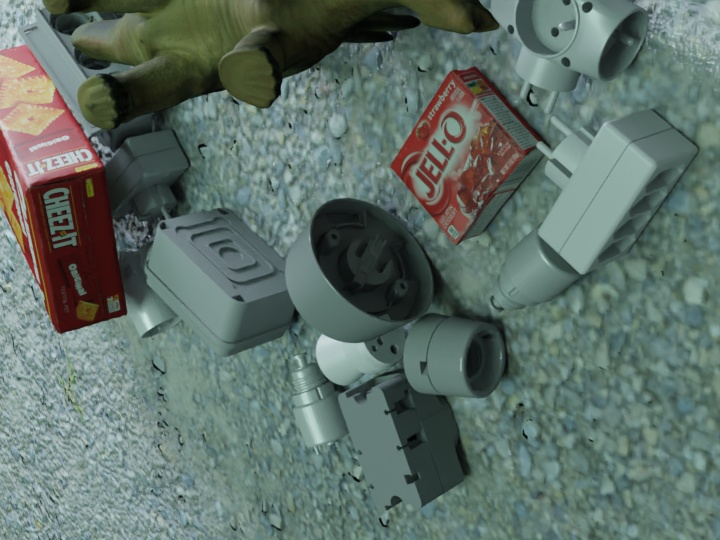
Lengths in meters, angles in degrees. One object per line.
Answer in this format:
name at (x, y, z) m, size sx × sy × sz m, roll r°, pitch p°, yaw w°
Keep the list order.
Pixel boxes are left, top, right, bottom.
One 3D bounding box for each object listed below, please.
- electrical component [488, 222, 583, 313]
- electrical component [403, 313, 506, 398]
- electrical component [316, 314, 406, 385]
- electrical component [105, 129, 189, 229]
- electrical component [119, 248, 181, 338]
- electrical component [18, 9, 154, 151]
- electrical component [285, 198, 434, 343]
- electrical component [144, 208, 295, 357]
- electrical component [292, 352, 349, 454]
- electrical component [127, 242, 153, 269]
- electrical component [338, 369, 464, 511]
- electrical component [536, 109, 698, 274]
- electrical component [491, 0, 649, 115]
electrical component at (0.106, 0.003, 0.662) m, size 0.040 × 0.040 × 0.078 m, roll 57°, pitch 137°, yaw 13°
electrical component at (0.064, 0.058, 0.718) m, size 0.047 × 0.055 × 0.055 m, roll 4°, pitch 108°, yaw 42°
electrical component at (0.001, 0.057, 0.789) m, size 0.055 × 0.045 × 0.045 m, roll -29°, pitch 84°, yaw 47°
electrical component at (-0.182, -0.066, 0.928) m, size 0.083 × 0.047 × 0.075 m, roll -36°, pitch 79°, yaw 47°
electrical component at (-0.198, 0.017, 0.980) m, size 0.043 × 0.043 × 0.081 m, roll -38°, pitch 77°, yaw 47°
electrical component at (-0.223, -0.166, 0.914) m, size 0.121 × 0.079 × 0.063 m, roll 53°, pitch 155°, yaw 17°
electrical component at (0.000, 0.000, 0.729) m, size 0.099 × 0.099 × 0.064 m, roll 61°, pitch 143°, yaw 9°
electrical component at (-0.110, 0.009, 0.860) m, size 0.113 × 0.078 × 0.057 m, roll 41°, pitch 128°, yaw 28°
electrical component at (-0.034, 0.103, 0.846) m, size 0.040 × 0.040 × 0.078 m, roll -21°, pitch 90°, yaw 48°
electrical component at (-0.177, -0.011, 0.945) m, size 0.061 × 0.035 × 0.035 m, roll 7°, pitch 111°, yaw 26°
electrical component at (0.033, 0.119, 0.772) m, size 0.050 × 0.056 × 0.089 m, roll -17°, pitch 93°, yaw 48°
electrical component at (0.131, -0.056, 0.608) m, size 0.075 × 0.047 × 0.083 m, roll 47°, pitch 133°, yaw 24°
electrical component at (0.111, -0.126, 0.604) m, size 0.077 × 0.044 × 0.079 m, roll 39°, pitch 130°, yaw 29°
